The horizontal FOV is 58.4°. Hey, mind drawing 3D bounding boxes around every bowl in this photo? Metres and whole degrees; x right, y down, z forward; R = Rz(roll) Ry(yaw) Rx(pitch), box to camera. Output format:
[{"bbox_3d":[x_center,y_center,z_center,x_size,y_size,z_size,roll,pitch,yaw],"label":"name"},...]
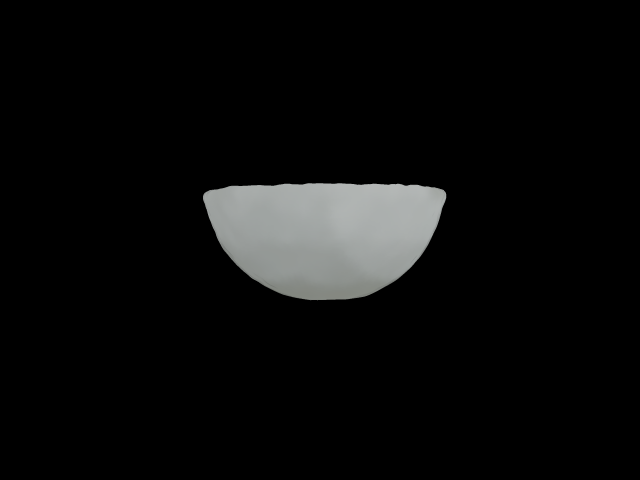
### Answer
[{"bbox_3d":[0.004,0.001,0.400,0.167,0.075,0.167,0,2,0],"label":"bowl"}]
